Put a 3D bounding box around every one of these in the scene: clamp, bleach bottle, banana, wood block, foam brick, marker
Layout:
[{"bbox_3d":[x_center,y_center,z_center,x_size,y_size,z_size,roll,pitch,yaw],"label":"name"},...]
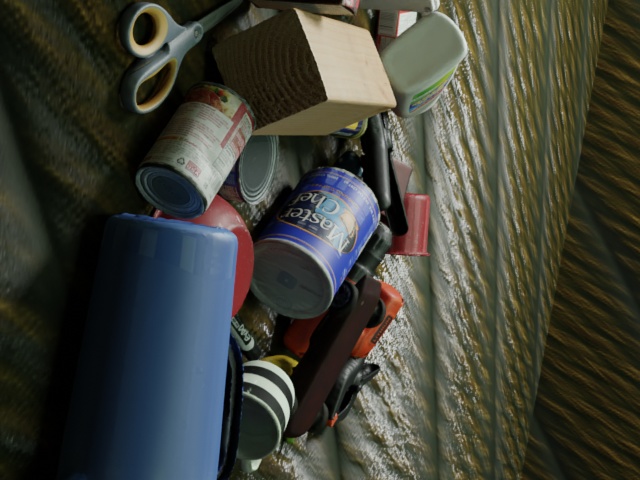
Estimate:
[{"bbox_3d":[0.071,-0.108,1.282,0.164,0.036,0.210,53,28,-69],"label":"clamp"},{"bbox_3d":[0.126,-0.203,1.321,0.102,0.068,0.250,-36,174,3],"label":"bleach bottle"},{"bbox_3d":[-0.037,0.175,1.246,0.197,0.037,0.069,67,39,-55],"label":"banana"},{"bbox_3d":[-0.009,-0.158,1.037,0.205,0.091,0.090,-15,84,-68],"label":"wood block"},{"bbox_3d":[0.042,0.177,1.441,0.171,0.039,0.120,-50,142,-50],"label":"clamp"},{"bbox_3d":[0.075,-0.065,1.365,0.051,0.053,0.078,23,76,-38],"label":"foam brick"},{"bbox_3d":[-0.085,0.095,1.113,0.121,0.020,0.020,66,40,-56],"label":"marker"}]

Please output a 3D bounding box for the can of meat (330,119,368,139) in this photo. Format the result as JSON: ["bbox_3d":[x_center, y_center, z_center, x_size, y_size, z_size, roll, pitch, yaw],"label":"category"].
[{"bbox_3d":[0.017,-0.167,1.187,0.083,0.058,0.102,-3,103,-66],"label":"can of meat"}]

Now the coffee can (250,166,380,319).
[{"bbox_3d":[-0.008,0.001,1.145,0.140,0.103,0.103,-56,149,-44],"label":"coffee can"}]

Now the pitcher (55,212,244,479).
[{"bbox_3d":[-0.128,0.105,0.866,0.149,0.145,0.243,179,-81,-85],"label":"pitcher"}]

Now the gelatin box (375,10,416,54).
[{"bbox_3d":[0.096,-0.259,1.373,0.073,0.030,0.089,-32,132,-62],"label":"gelatin box"}]

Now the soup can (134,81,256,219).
[{"bbox_3d":[-0.106,-0.076,0.911,0.068,0.069,0.102,74,35,-49],"label":"soup can"}]

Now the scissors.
[{"bbox_3d":[-0.117,-0.187,0.901,0.096,0.016,0.201,78,31,-45],"label":"scissors"}]

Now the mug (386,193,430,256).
[{"bbox_3d":[0.104,-0.024,1.444,0.117,0.093,0.081,-119,-146,-86],"label":"mug"}]

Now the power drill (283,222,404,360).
[{"bbox_3d":[0.043,0.071,1.307,0.184,0.057,0.187,-53,156,2],"label":"power drill"}]

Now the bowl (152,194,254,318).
[{"bbox_3d":[-0.105,0.027,0.982,0.162,0.055,0.162,11,90,-69],"label":"bowl"}]

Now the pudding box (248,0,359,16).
[{"bbox_3d":[-0.011,-0.259,0.992,0.039,0.114,0.090,19,82,-60],"label":"pudding box"}]

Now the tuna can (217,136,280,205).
[{"bbox_3d":[-0.073,-0.079,1.038,0.086,0.034,0.086,11,90,-68],"label":"tuna can"}]
